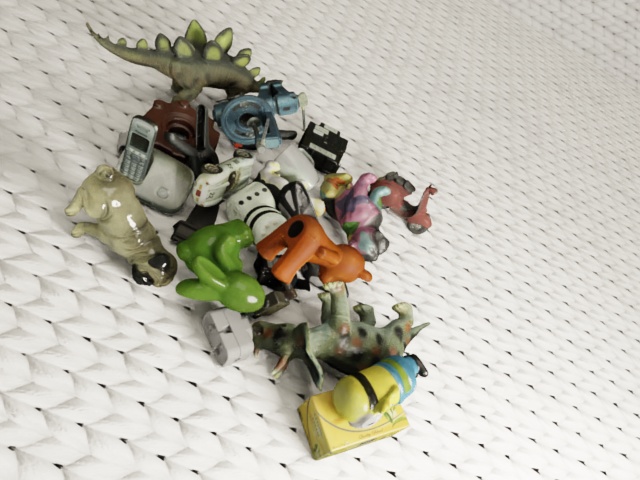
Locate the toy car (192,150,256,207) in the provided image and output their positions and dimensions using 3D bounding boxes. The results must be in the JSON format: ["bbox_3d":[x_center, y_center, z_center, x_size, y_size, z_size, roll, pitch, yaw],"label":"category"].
[{"bbox_3d":[-0.189,-0.126,1.089,0.056,0.073,0.202,30,31,11],"label":"toy car"}]

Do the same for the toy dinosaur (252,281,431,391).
[{"bbox_3d":[0.074,0.197,1.005,0.404,0.131,0.192,17,67,-28],"label":"toy dinosaur"}]

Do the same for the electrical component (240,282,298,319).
[{"bbox_3d":[-0.095,0.110,0.988,0.045,0.102,0.078,64,17,17],"label":"electrical component"}]

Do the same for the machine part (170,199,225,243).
[{"bbox_3d":[-0.238,-0.037,1.062,0.084,0.039,0.139,23,48,-4],"label":"machine part"}]

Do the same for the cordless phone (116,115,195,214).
[{"bbox_3d":[-0.301,-0.147,1.009,0.146,0.184,0.089,28,50,-7],"label":"cordless phone"}]

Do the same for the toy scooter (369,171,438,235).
[{"bbox_3d":[0.212,-0.105,1.303,0.184,0.135,0.075,39,47,5],"label":"toy scooter"}]

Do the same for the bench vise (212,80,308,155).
[{"bbox_3d":[-0.122,-0.263,1.189,0.224,0.128,0.241,-3,40,-14],"label":"bench vise"}]

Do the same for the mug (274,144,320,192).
[{"bbox_3d":[-0.050,-0.162,1.246,0.107,0.081,0.109,48,40,-4],"label":"mug"}]

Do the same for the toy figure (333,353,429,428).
[{"bbox_3d":[0.100,0.245,0.904,0.180,0.082,0.089,-26,59,-37],"label":"toy figure"}]

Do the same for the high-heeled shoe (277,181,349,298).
[{"bbox_3d":[-0.002,-0.003,1.093,0.249,0.145,0.086,46,47,12],"label":"high-heeled shoe"}]

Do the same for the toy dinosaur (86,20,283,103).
[{"bbox_3d":[-0.280,-0.387,1.207,0.471,0.198,0.105,-5,55,-34],"label":"toy dinosaur"}]

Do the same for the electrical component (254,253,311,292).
[{"bbox_3d":[-0.069,0.068,1.054,0.119,0.047,0.075,14,32,-16],"label":"electrical component"}]

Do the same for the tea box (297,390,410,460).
[{"bbox_3d":[0.059,0.307,0.934,0.169,0.068,0.098,-7,60,-32],"label":"tea box"}]

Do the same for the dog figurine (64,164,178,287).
[{"bbox_3d":[-0.317,-0.021,0.918,0.191,0.172,0.121,34,56,8],"label":"dog figurine"}]

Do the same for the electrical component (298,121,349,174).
[{"bbox_3d":[0.006,-0.232,1.342,0.115,0.058,0.134,28,46,-10],"label":"electrical component"}]

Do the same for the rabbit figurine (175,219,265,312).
[{"bbox_3d":[-0.165,0.053,0.934,0.159,0.121,0.170,1,39,-49],"label":"rabbit figurine"}]

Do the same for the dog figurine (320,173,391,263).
[{"bbox_3d":[0.070,-0.036,1.190,0.108,0.192,0.219,42,56,-54],"label":"dog figurine"}]

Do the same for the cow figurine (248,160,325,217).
[{"bbox_3d":[-0.073,-0.092,1.177,0.167,0.068,0.098,34,51,3],"label":"cow figurine"}]

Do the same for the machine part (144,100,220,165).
[{"bbox_3d":[-0.305,-0.226,1.162,0.179,0.056,0.179,15,50,-19],"label":"machine part"}]

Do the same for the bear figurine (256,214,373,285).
[{"bbox_3d":[-0.003,0.039,1.005,0.195,0.132,0.120,42,4,-43],"label":"bear figurine"}]
